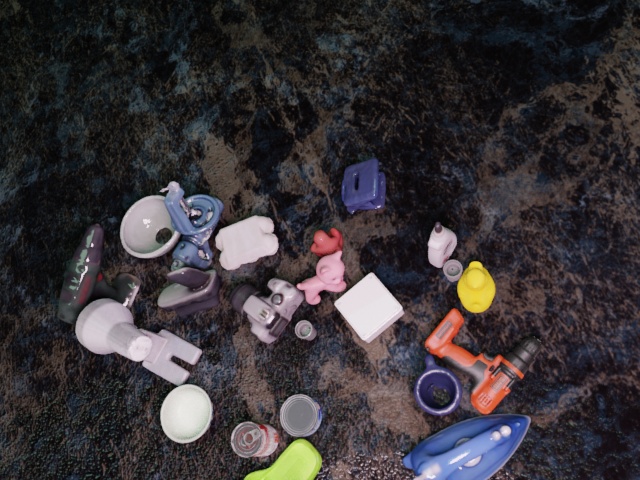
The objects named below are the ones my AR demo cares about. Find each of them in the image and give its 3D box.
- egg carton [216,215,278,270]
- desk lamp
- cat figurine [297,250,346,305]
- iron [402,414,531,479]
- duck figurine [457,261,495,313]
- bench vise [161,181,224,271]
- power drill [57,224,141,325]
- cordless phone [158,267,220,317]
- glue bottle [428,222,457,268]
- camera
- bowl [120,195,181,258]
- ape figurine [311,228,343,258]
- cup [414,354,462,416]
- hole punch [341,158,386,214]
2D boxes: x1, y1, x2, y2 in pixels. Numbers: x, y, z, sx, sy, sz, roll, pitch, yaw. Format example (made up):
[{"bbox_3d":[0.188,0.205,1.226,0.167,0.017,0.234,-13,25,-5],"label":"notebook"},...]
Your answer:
[{"bbox_3d":[-0.175,0.006,1.371,0.150,0.069,0.107,-22,66,7],"label":"egg carton"},{"bbox_3d":[-0.405,0.227,1.276,0.202,0.214,0.118,21,78,22],"label":"desk lamp"},{"bbox_3d":[0.007,0.080,1.265,0.128,0.118,0.067,-29,65,5],"label":"cat figurine"},{"bbox_3d":[0.279,0.389,1.060,0.258,0.142,0.118,-32,65,3],"label":"iron"},{"bbox_3d":[0.323,0.094,1.186,0.077,0.086,0.104,0,70,16],"label":"duck figurine"},{"bbox_3d":[-0.302,-0.032,1.338,0.121,0.220,0.207,-6,69,14],"label":"bench vise"},{"bbox_3d":[-0.523,0.097,1.361,0.075,0.209,0.230,14,75,21],"label":"power drill"},{"bbox_3d":[-0.321,0.104,1.313,0.147,0.185,0.094,-23,66,7],"label":"cordless phone"},{"bbox_3d":[0.251,-0.001,1.194,0.037,0.173,0.078,26,80,23],"label":"glue bottle"},{"bbox_3d":[-0.132,0.139,1.292,0.136,0.101,0.143,32,82,24],"label":"camera"},{"bbox_3d":[-0.413,-0.024,1.447,0.167,0.075,0.167,-5,69,14],"label":"bowl"},{"bbox_3d":[0.012,0.005,1.305,0.077,0.092,0.076,-23,66,7],"label":"ape figurine"},{"bbox_3d":[0.232,0.290,1.135,0.091,0.095,0.117,-17,67,10],"label":"cup"},{"bbox_3d":[0.097,-0.126,1.329,0.101,0.091,0.108,-3,70,15],"label":"hole punch"}]
